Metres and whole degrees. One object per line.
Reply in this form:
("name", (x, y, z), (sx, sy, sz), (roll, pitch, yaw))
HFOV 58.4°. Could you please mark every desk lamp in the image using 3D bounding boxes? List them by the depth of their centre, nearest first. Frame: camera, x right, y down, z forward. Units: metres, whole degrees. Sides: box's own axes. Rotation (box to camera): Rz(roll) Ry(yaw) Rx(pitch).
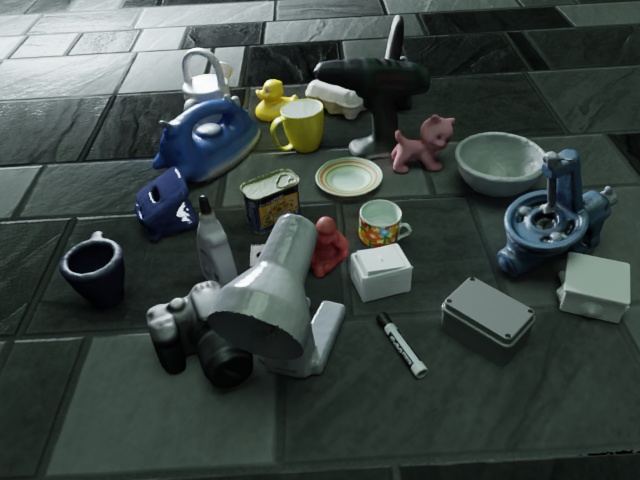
("desk lamp", (-0.047, 0.086, 0.744), (0.117, 0.214, 0.203), (10, 43, 15))

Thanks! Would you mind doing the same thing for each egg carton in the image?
("egg carton", (0.047, -0.341, 1.339), (0.150, 0.069, 0.107), (23, 47, 27))

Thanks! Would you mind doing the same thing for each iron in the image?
("iron", (-0.221, -0.225, 1.168), (0.118, 0.142, 0.259), (26, 49, 30))

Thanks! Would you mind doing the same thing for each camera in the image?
("camera", (-0.155, 0.133, 0.784), (0.143, 0.101, 0.136), (-17, 43, -15))

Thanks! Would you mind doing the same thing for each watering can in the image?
("watering can", (-0.245, -0.327, 1.246), (0.101, 0.194, 0.173), (-2, 41, 2))

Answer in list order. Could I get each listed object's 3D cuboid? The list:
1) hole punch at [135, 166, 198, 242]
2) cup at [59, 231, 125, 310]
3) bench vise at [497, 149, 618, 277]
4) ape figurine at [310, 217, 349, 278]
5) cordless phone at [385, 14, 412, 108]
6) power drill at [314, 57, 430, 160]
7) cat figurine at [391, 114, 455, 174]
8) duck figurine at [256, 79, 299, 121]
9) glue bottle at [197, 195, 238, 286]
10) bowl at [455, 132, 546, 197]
("hole punch", (-0.281, -0.067, 1.028), (0.101, 0.091, 0.108), (-18, 43, -16))
("cup", (-0.343, 0.052, 0.893), (0.092, 0.095, 0.117), (-9, 41, -6))
("bench vise", (0.370, -0.062, 0.882), (0.208, 0.220, 0.121), (-34, 49, -30))
("ape figurine", (0.009, 0.003, 0.928), (0.078, 0.092, 0.076), (-4, 41, -1))
("cordless phone", (0.169, -0.409, 1.321), (0.094, 0.185, 0.147), (-2, 41, 2))
("power drill", (0.104, -0.267, 1.144), (0.230, 0.209, 0.075), (-11, 42, -9))
("cat figurine", (0.206, -0.199, 1.129), (0.128, 0.118, 0.067), (-6, 41, -2))
("duck figurine", (-0.100, -0.328, 1.321), (0.104, 0.086, 0.077), (-8, 41, -6))
("glue bottle", (-0.163, 0.004, 0.877), (0.037, 0.173, 0.078), (-30, 47, -27))
("bowl", (0.334, -0.130, 1.074), (0.167, 0.075, 0.167), (-2, 41, 2))
